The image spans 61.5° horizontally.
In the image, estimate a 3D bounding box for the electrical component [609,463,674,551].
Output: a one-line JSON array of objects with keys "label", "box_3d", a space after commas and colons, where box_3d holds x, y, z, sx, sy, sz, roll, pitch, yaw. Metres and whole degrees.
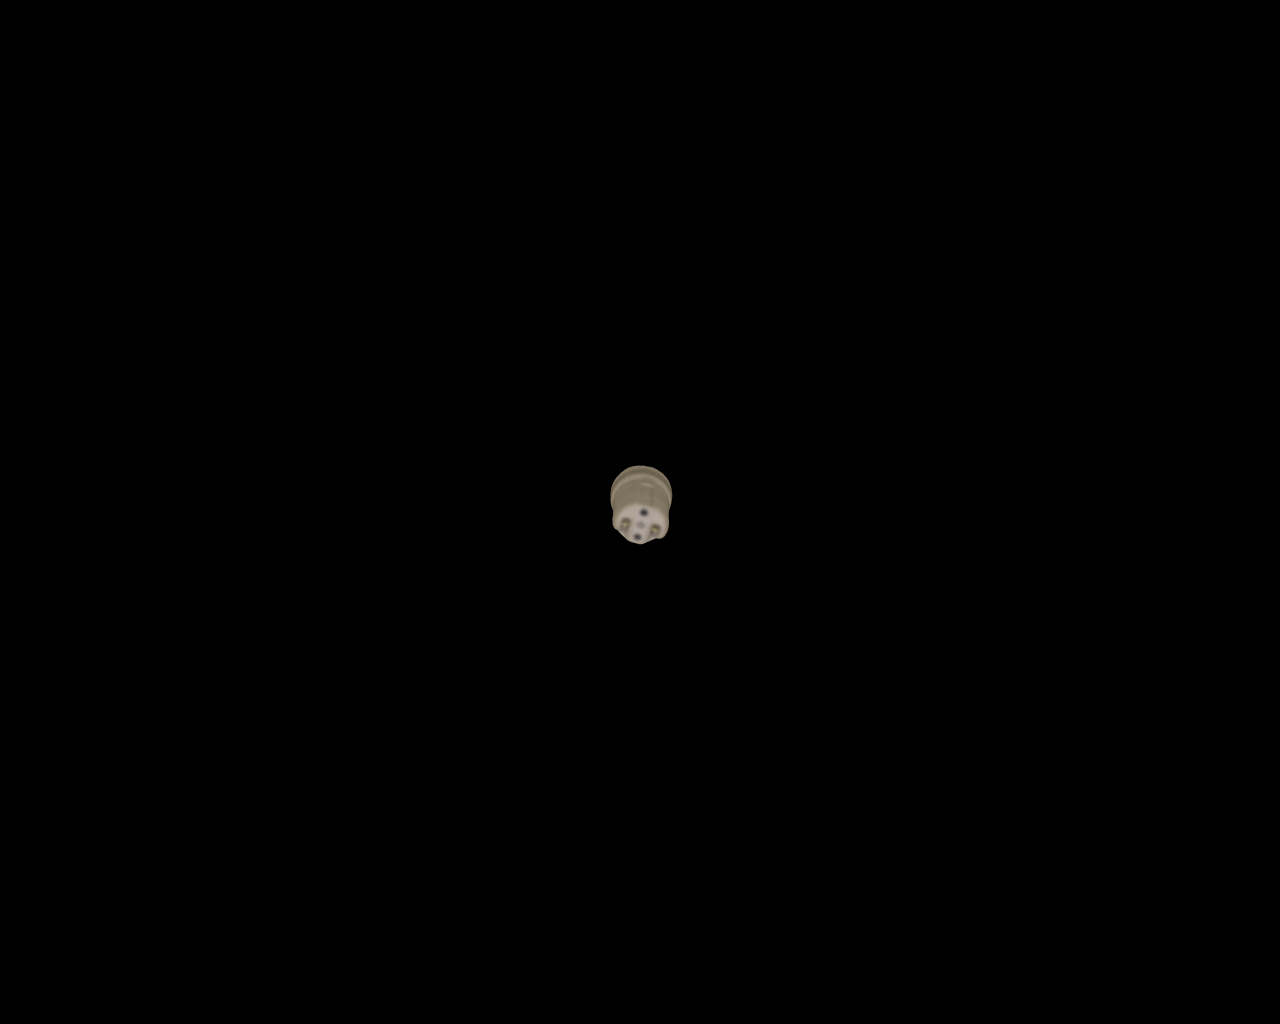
[{"label": "electrical component", "box_3d": [0.001, -0.003, 0.650, 0.040, 0.040, 0.046, 0, 27, 0]}]
